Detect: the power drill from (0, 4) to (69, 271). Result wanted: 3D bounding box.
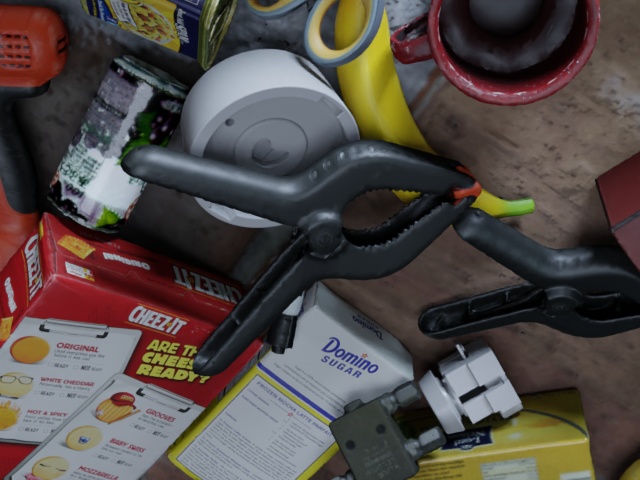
[{"bbox_3d":[-0.251,-0.066,0.698,0.184,0.057,0.188,4,118,7],"label":"power drill"}]

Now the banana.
[{"bbox_3d":[0.057,-0.074,0.678,0.069,0.037,0.197,-41,111,-5],"label":"banana"}]

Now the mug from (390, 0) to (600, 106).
[{"bbox_3d":[0.097,-0.130,0.617,0.117,0.081,0.093,-20,113,14],"label":"mug"}]

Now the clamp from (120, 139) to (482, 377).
[{"bbox_3d":[-0.004,0.001,0.654,0.210,0.036,0.164,-11,123,-8],"label":"clamp"}]

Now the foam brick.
[{"bbox_3d":[0.210,-0.017,0.666,0.051,0.078,0.053,-33,107,21],"label":"foam brick"}]

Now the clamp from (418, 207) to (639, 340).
[{"bbox_3d":[0.153,0.025,0.704,0.171,0.039,0.120,-1,143,1],"label":"clamp"}]

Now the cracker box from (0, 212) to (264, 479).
[{"bbox_3d":[-0.169,0.097,0.735,0.164,0.072,0.214,23,120,-37],"label":"cracker box"}]

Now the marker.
[{"bbox_3d":[-0.015,0.018,0.714,0.020,0.020,0.121,13,95,-1],"label":"marker"}]

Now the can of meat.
[{"bbox_3d":[-0.092,-0.150,0.617,0.084,0.102,0.057,22,79,-3],"label":"can of meat"}]

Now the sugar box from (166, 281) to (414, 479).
[{"bbox_3d":[-0.023,0.121,0.778,0.093,0.048,0.176,38,110,-14],"label":"sugar box"}]

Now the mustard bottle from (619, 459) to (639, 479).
[{"bbox_3d":[0.258,0.208,0.786,0.096,0.058,0.192,27,117,-3],"label":"mustard bottle"}]

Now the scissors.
[{"bbox_3d":[0.046,-0.176,0.617,0.202,0.016,0.096,-30,81,18],"label":"scissors"}]
